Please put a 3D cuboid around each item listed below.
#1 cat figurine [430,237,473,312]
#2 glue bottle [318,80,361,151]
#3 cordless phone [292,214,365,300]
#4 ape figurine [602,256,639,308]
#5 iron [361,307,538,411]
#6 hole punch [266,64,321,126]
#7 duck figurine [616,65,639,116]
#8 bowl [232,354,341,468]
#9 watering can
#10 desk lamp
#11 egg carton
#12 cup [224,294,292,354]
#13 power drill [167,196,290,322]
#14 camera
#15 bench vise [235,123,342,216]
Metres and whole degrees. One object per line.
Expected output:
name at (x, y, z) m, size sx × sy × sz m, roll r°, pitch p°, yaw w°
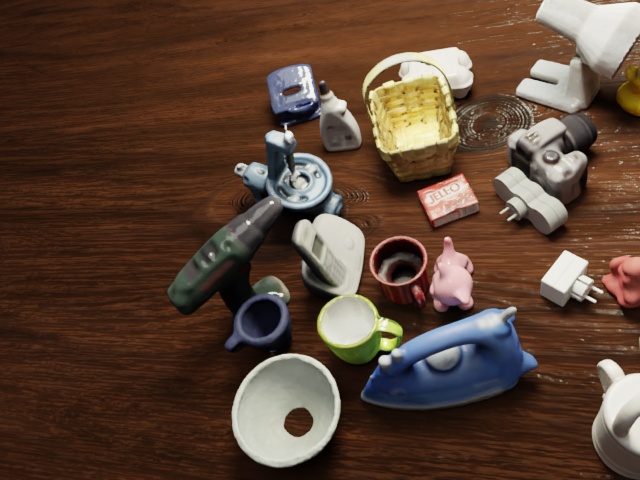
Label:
cat figurine at (0.204, 0.056, 0.889) m, size 0.067 × 0.118 × 0.128 m, roll -5°, pitch 55°, yaw 15°
glue bottle at (0.028, -0.244, 1.118) m, size 0.078 × 0.173 × 0.037 m, roll -3°, pitch 56°, yaw 17°
cordless phone at (0.009, 0.003, 0.948) m, size 0.094 × 0.185 × 0.147 m, roll -2°, pitch 56°, yaw 17°
ape figurine at (0.451, 0.054, 0.825) m, size 0.076 × 0.092 × 0.078 m, roll 9°, pitch 60°, yaw 24°
iron at (0.167, 0.165, 0.812) m, size 0.258 × 0.142 × 0.118 m, roll -20°, pitch 53°, yaw 4°
hole punch at (-0.054, -0.317, 1.247) m, size 0.108 × 0.091 × 0.101 m, roll -15°, pitch 53°, yaw 8°
duck figurine at (0.580, -0.271, 1.009) m, size 0.077 × 0.086 × 0.104 m, roll -40°, pitch 54°, yaw -11°
bowl at (-0.043, 0.261, 0.858) m, size 0.167 × 0.075 × 0.167 m, roll -9°, pitch 55°, yaw 13°
watering can at (0.390, 0.215, 0.671) m, size 0.101 × 0.194 × 0.172 m, roll -44°, pitch 55°, yaw -13°
desk lamp at (0.458, -0.331, 1.010) m, size 0.202 × 0.214 × 0.118 m, roll 28°, pitch 69°, yaw 32°
egg carton at (0.237, -0.337, 1.178) m, size 0.150 × 0.069 × 0.107 m, roll -6°, pitch 55°, yaw 15°
cup at (-0.092, 0.156, 0.934) m, size 0.118 × 0.095 × 0.091 m, roll -38°, pitch 54°, yaw -9°
power drill at (-0.128, 0.054, 0.944) m, size 0.230 × 0.209 × 0.075 m, roll -39°, pitch 54°, yaw -10°
camera at (0.411, -0.156, 0.977) m, size 0.137 × 0.101 × 0.143 m, roll -32°, pitch 53°, yaw -4°
bench vise at (-0.078, -0.116, 1.036) m, size 0.207 × 0.220 × 0.121 m, roll -2°, pitch 56°, yaw 17°
